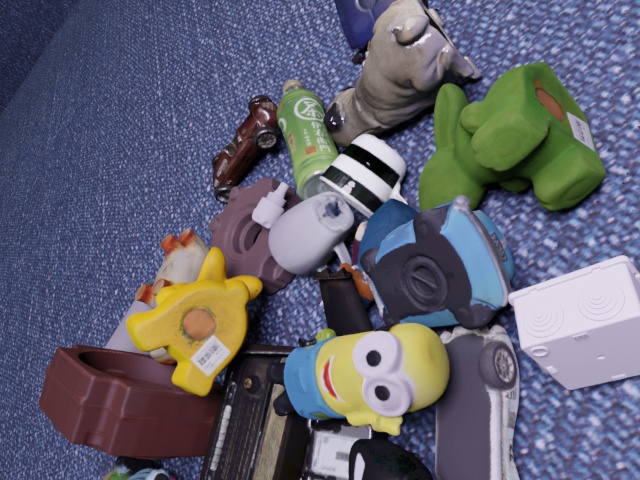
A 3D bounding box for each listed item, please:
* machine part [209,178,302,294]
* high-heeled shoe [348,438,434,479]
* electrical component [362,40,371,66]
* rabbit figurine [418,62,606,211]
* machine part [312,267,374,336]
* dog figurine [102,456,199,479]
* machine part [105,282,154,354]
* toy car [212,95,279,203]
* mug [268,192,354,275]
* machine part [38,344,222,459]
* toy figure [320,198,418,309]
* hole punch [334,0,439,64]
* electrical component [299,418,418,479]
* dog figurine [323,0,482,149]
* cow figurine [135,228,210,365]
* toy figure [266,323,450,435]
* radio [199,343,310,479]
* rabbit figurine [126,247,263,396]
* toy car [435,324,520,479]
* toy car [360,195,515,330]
[{"bbox_3d":[-0.092,-0.003,0.768,0.179,0.056,0.179,-21,58,37],"label":"machine part"},{"bbox_3d":[0.047,0.289,0.427,0.145,0.086,0.248,32,111,46],"label":"high-heeled shoe"},{"bbox_3d":[0.101,-0.237,0.699,0.102,0.045,0.078,-21,55,38],"label":"electrical component"},{"bbox_3d":[0.153,-0.087,0.522,0.170,0.121,0.159,-41,40,44],"label":"rabbit figurine"},{"bbox_3d":[0.031,0.093,0.561,0.084,0.039,0.138,-19,93,31],"label":"machine part"},{"bbox_3d":[-0.228,0.366,0.684,0.219,0.108,0.191,-28,55,39],"label":"dog figurine"},{"bbox_3d":[-0.294,0.157,0.875,0.243,0.079,0.079,-56,42,10],"label":"machine part"},{"bbox_3d":[-0.128,-0.141,0.856,0.202,0.053,0.089,-44,46,38],"label":"toy car"},{"bbox_3d":[-0.001,-0.002,0.637,0.109,0.081,0.107,58,149,8],"label":"mug"},{"bbox_3d":[-0.239,0.207,0.698,0.201,0.201,0.087,10,80,47],"label":"machine part"},{"bbox_3d":[0.057,0.030,0.591,0.064,0.057,0.154,37,107,25],"label":"toy figure"},{"bbox_3d":[0.081,-0.326,0.736,0.142,0.092,0.116,-17,62,36],"label":"hole punch"},{"bbox_3d":[0.042,0.211,0.523,0.119,0.047,0.075,-4,68,26],"label":"electrical component"},{"bbox_3d":[0.065,-0.172,0.611,0.190,0.172,0.121,-36,69,25],"label":"dog figurine"},{"bbox_3d":[-0.201,0.093,0.797,0.085,0.127,0.195,-21,42,37],"label":"cow figurine"},{"bbox_3d":[0.030,0.118,0.485,0.180,0.089,0.082,-25,98,45],"label":"toy figure"},{"bbox_3d":[-0.062,0.233,0.601,0.131,0.073,0.229,-2,67,44],"label":"radio"},{"bbox_3d":[-0.154,0.088,0.660,0.162,0.122,0.173,-57,13,-18],"label":"rabbit figurine"},{"bbox_3d":[0.131,0.168,0.455,0.073,0.056,0.202,-20,56,46],"label":"toy car"},{"bbox_3d":[0.119,0.026,0.503,0.161,0.103,0.109,-34,78,53],"label":"toy car"}]
